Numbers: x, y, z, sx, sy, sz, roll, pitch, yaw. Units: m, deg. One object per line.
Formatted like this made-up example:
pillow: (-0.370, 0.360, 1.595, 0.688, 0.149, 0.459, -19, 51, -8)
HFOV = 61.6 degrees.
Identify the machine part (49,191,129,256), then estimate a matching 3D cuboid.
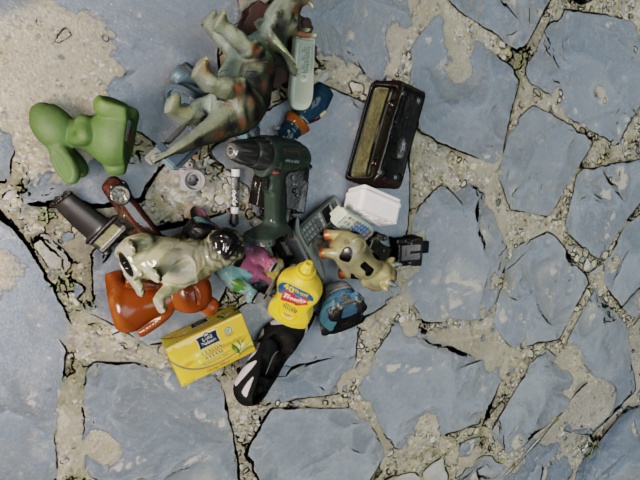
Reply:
machine part: (-0.431, -0.037, 1.000, 0.084, 0.039, 0.138, -48, 118, 0)

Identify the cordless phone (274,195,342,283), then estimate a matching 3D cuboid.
cordless phone: (-0.002, -0.003, 1.191, 0.184, 0.089, 0.146, -42, 116, -33)

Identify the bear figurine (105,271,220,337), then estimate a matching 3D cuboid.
bear figurine: (-0.302, 0.104, 1.031, 0.196, 0.132, 0.120, -18, 107, -19)

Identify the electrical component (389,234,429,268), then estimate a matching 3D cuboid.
electrical component: (0.225, 0.026, 1.312, 0.119, 0.048, 0.074, 0, 102, -23)

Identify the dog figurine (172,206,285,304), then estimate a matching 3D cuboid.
dog figurine: (-0.189, 0.026, 1.095, 0.219, 0.191, 0.108, 35, 87, 8)

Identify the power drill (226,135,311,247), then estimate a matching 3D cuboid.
power drill: (-0.104, -0.096, 1.013, 0.232, 0.086, 0.207, -26, 122, -56)

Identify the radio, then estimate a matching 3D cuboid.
radio: (0.142, -0.227, 1.173, 0.073, 0.131, 0.229, 12, 96, -28)

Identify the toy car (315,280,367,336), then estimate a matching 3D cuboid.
toy car: (0.041, 0.145, 1.215, 0.109, 0.161, 0.103, -18, 64, -13)

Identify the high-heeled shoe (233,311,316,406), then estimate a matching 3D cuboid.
high-heeled shoe: (-0.088, 0.248, 1.156, 0.249, 0.145, 0.086, -40, 115, -11)

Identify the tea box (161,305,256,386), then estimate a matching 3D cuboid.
tea box: (-0.233, 0.218, 1.126, 0.170, 0.068, 0.098, -25, 111, -17)

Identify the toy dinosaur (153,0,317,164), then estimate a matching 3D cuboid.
toy dinosaur: (-0.139, -0.268, 0.936, 0.192, 0.131, 0.404, 28, 75, -30)

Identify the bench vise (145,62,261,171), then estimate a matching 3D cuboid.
bench vise: (-0.220, -0.208, 1.004, 0.223, 0.129, 0.240, 47, 62, -18)

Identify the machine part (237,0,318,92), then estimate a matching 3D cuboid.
machine part: (-0.093, -0.388, 1.074, 0.179, 0.056, 0.179, -5, 103, -23)

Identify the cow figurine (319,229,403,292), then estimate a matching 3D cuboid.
cow figurine: (0.096, 0.049, 1.171, 0.194, 0.127, 0.085, 49, 50, -44)

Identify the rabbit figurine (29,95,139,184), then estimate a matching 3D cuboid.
rabbit figurine: (-0.422, -0.183, 0.950, 0.170, 0.121, 0.159, 10, 104, -8)

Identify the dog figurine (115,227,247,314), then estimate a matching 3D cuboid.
dog figurine: (-0.249, 0.019, 0.969, 0.190, 0.172, 0.121, -33, 154, -37)

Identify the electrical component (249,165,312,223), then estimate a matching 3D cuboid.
electrical component: (-0.085, -0.105, 1.135, 0.115, 0.058, 0.134, 6, 97, -24)

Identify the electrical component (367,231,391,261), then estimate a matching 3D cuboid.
electrical component: (0.130, 0.033, 1.269, 0.078, 0.045, 0.102, 31, 87, -25)

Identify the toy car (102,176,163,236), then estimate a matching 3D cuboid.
toy car: (-0.339, -0.032, 1.014, 0.053, 0.089, 0.202, -37, 115, -14)

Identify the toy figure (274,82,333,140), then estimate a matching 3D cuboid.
toy figure: (-0.034, -0.259, 1.126, 0.154, 0.064, 0.057, -51, 154, -3)
